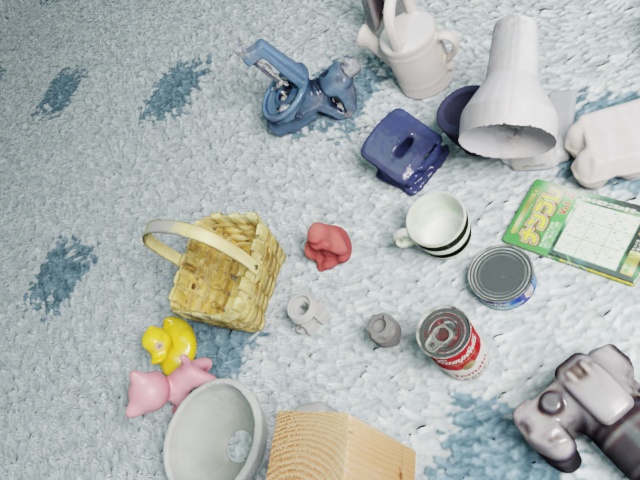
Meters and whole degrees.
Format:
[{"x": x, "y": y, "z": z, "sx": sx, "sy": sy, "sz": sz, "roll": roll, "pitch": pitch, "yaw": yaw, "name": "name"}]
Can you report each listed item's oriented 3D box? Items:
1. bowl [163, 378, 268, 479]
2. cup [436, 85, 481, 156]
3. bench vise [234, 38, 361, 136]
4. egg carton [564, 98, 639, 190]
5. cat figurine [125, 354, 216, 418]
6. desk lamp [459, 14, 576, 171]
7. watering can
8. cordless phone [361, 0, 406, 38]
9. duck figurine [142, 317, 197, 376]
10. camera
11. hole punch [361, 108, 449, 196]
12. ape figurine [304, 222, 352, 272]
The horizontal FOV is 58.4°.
[{"x": -0.137, "y": 0.291, "z": 0.823, "sx": 0.167, "sy": 0.075, "sz": 0.167, "roll": -15, "pitch": 56, "yaw": 23, "name": "bowl"}, {"x": 0.246, "y": -0.175, "z": 0.869, "sx": 0.117, "sy": 0.095, "sz": 0.092, "roll": -6, "pitch": 59, "yaw": 28, "name": "cup"}, {"x": -0.041, "y": -0.299, "z": 1.032, "sx": 0.207, "sy": 0.220, "sz": 0.121, "roll": -32, "pitch": 51, "yaw": 10, "name": "bench vise"}, {"x": 0.409, "y": -0.129, "z": 0.761, "sx": 0.150, "sy": 0.070, "sz": 0.107, "roll": -15, "pitch": 56, "yaw": 22, "name": "egg carton"}, {"x": -0.242, "y": 0.226, "z": 0.896, "sx": 0.128, "sy": 0.118, "sz": 0.067, "roll": -40, "pitch": 50, "yaw": 3, "name": "cat figurine"}, {"x": 0.272, "y": -0.180, "z": 0.779, "sx": 0.117, "sy": 0.214, "sz": 0.203, "roll": 1, "pitch": 63, "yaw": 31, "name": "desk lamp"}, {"x": 0.143, "y": -0.336, "z": 0.962, "sx": 0.172, "sy": 0.195, "sz": 0.101, "roll": -12, "pitch": 57, "yaw": 24, "name": "watering can"}, {"x": 0.111, "y": -0.425, "z": 1.042, "sx": 0.094, "sy": 0.186, "sz": 0.147, "roll": -39, "pitch": 50, "yaw": 5, "name": "cordless phone"}, {"x": -0.261, "y": 0.171, "z": 0.961, "sx": 0.077, "sy": 0.086, "sz": 0.104, "roll": -21, "pitch": 53, "yaw": 19, "name": "duck figurine"}, {"x": 0.300, "y": 0.198, "z": 0.604, "sx": 0.143, "sy": 0.101, "sz": 0.136, "roll": -41, "pitch": 50, "yaw": 2, "name": "camera"}, {"x": 0.137, "y": -0.143, "z": 0.916, "sx": 0.100, "sy": 0.091, "sz": 0.109, "roll": 34, "pitch": 82, "yaw": 40, "name": "hole punch"}, {"x": 0.008, "y": 0.003, "z": 0.902, "sx": 0.077, "sy": 0.092, "sz": 0.076, "roll": 21, "pitch": 74, "yaw": 38, "name": "ape figurine"}]
